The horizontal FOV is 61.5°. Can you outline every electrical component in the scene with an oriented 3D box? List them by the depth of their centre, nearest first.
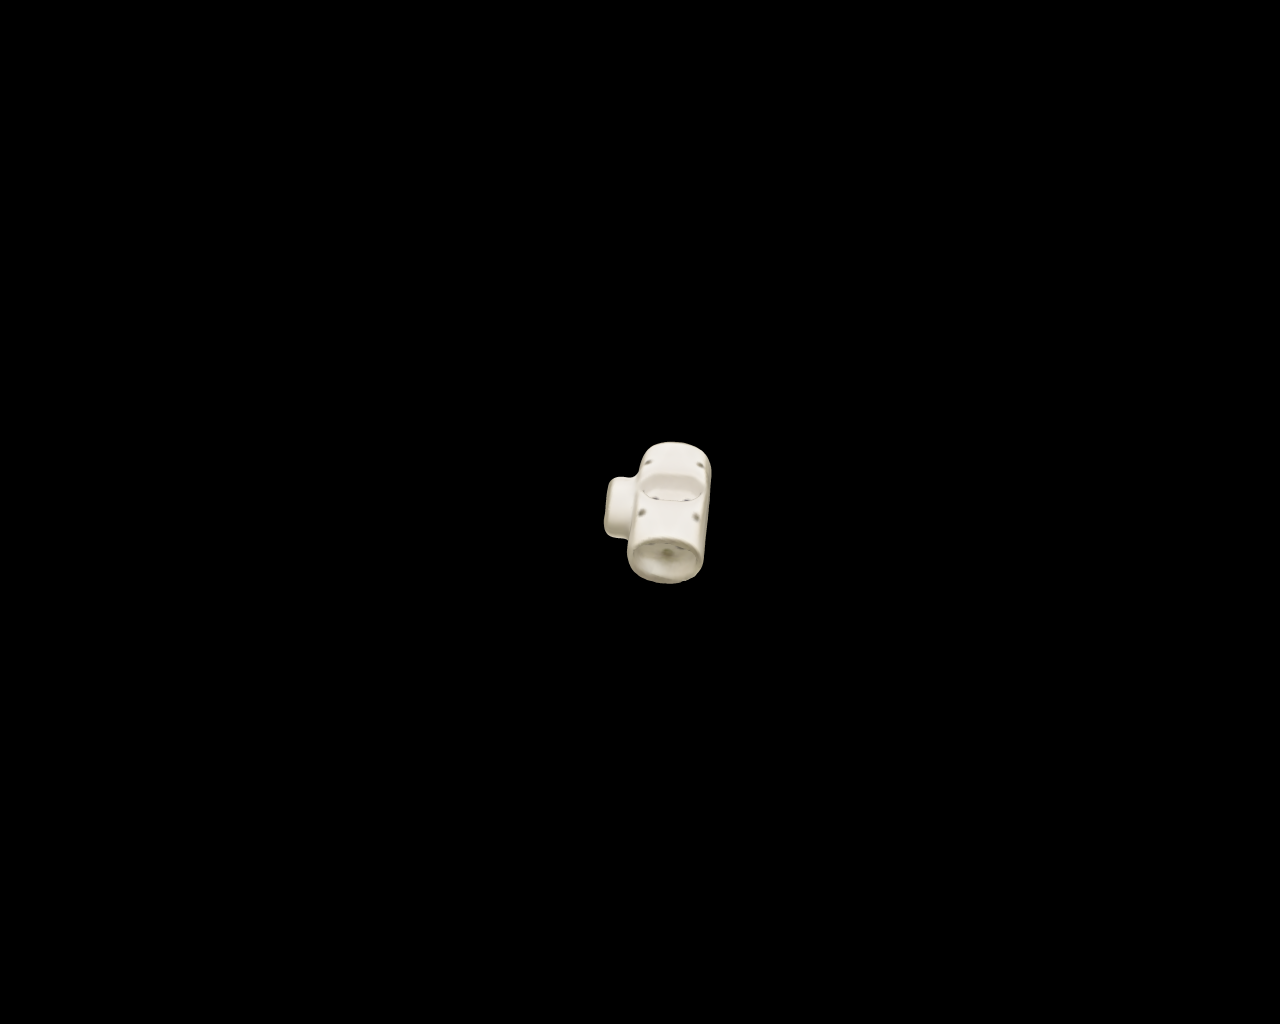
[{"bbox_3d":[0.001,-0.003,0.650,0.079,0.077,0.043,5,-39,4],"label":"electrical component"}]
